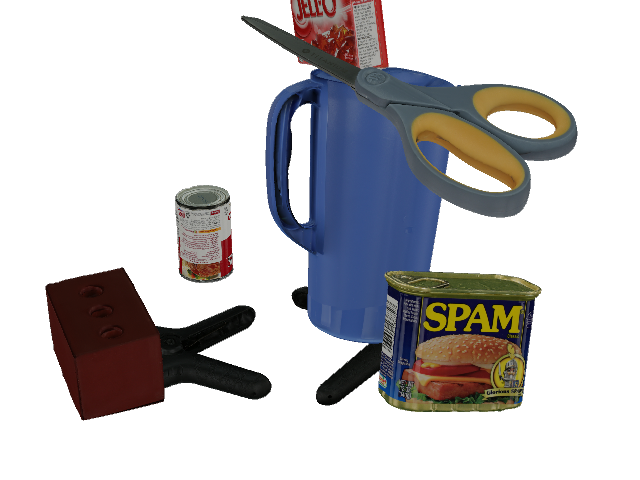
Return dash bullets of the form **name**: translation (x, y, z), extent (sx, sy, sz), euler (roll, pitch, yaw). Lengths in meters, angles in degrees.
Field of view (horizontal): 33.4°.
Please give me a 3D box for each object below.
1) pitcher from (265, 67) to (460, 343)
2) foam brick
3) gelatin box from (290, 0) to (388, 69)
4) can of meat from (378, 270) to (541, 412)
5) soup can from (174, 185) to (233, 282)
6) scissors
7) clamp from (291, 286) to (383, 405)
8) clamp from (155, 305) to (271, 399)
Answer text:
- **pitcher**: translation (0.039, -0.035, 0.969), extent (0.149, 0.243, 0.144), euler (11, 17, 20)
- **foam brick**: translation (-0.133, 0.063, 0.656), extent (0.052, 0.051, 0.078), euler (-13, 36, -23)
- **gelatin box**: translation (0.010, -0.159, 0.753), extent (0.030, 0.073, 0.089), euler (-18, 22, -25)
- **can of meat**: translation (0.091, 0.067, 0.716), extent (0.102, 0.084, 0.057), euler (3, 9, -16)
- **soup can**: translation (-0.142, -0.009, 1.304), extent (0.068, 0.102, 0.068), euler (0, 26, 0)
- **scissors**: translation (0.048, -0.080, 0.547), extent (0.096, 0.016, 0.202), euler (-22, 48, -23)
- **clamp**: translation (0.078, 0.096, 1.089), extent (0.210, 0.036, 0.164), euler (-6, 39, 1)
- **clamp**: translation (-0.129, 0.098, 0.965), extent (0.171, 0.039, 0.120), euler (3, 27, -4)
